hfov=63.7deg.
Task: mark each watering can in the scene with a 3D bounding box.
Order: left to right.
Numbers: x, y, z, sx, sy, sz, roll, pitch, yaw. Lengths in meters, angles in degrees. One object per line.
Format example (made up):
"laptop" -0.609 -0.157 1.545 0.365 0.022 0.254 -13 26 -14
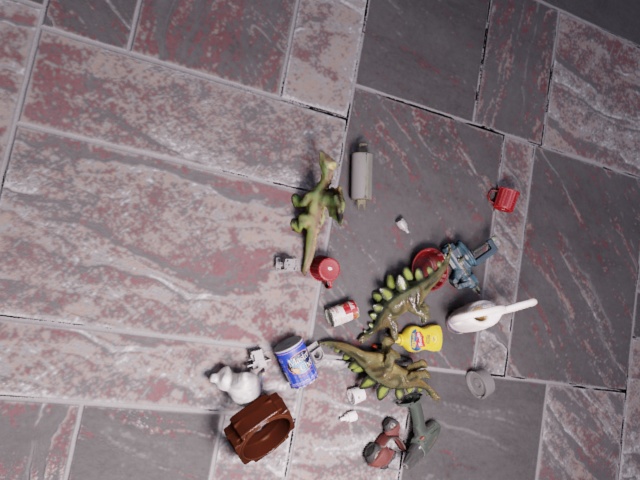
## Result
"watering can" 0.621 0.278 1.928 0.348 0.221 0.105 -6 73 -21

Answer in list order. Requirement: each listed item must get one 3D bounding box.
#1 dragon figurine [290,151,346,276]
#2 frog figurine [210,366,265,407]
"dragon figurine" 0.005 -0.085 1.694 0.122 0.242 0.412 2 85 -26
"frog figurine" -0.264 0.456 1.614 0.159 0.135 0.125 11 61 -23
